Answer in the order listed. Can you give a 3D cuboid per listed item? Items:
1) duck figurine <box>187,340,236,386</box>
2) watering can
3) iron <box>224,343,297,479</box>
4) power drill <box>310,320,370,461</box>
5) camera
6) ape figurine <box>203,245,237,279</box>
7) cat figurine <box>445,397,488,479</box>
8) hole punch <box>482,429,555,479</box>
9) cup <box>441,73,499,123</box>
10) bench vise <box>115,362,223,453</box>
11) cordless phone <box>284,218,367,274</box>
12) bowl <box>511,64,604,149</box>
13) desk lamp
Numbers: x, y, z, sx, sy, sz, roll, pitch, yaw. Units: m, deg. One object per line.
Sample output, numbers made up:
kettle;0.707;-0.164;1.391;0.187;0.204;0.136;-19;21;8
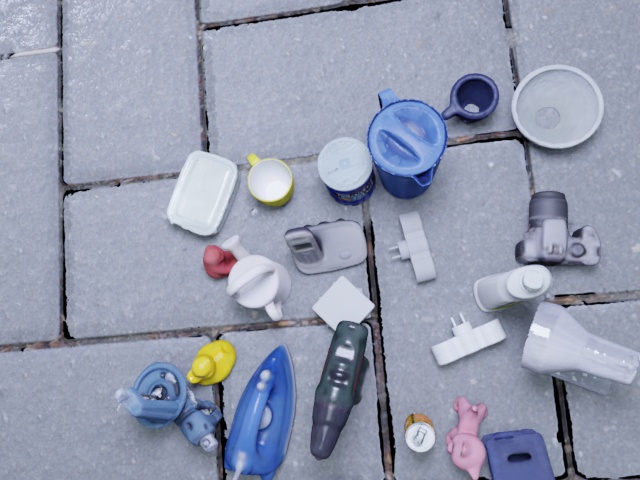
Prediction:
duck figurine;-0.217;0.242;1.123;0.104;0.086;0.077;-43;79;0
watering can;-0.127;0.074;1.080;0.172;0.194;0.101;36;88;11
iron;-0.113;0.321;1.069;0.118;0.141;0.258;12;83;9
power drill;0.039;0.260;1.024;0.075;0.208;0.230;12;83;10
camera;0.444;-0.021;1.066;0.143;0.101;0.137;3;82;8
ape figurine;-0.205;0.039;1.148;0.076;0.092;0.077;-40;79;1
cat figurine;0.266;0.355;1.026;0.067;0.118;0.128;12;83;9
hole punch;0.351;0.394;1.023;0.108;0.091;0.101;-11;80;6
cup;0.288;-0.260;1.125;0.118;0.095;0.091;-33;79;2
bench vise;-0.272;0.303;1.053;0.207;0.220;0.121;22;85;10
cordless phone;0.010;0.004;1.077;0.147;0.185;0.094;-14;80;5
bowl;0.453;-0.248;1.112;0.167;0.075;0.167;-1;82;7
desk lamp;0.437;0.190;0.979;0.203;0.213;0.118;19;85;10
